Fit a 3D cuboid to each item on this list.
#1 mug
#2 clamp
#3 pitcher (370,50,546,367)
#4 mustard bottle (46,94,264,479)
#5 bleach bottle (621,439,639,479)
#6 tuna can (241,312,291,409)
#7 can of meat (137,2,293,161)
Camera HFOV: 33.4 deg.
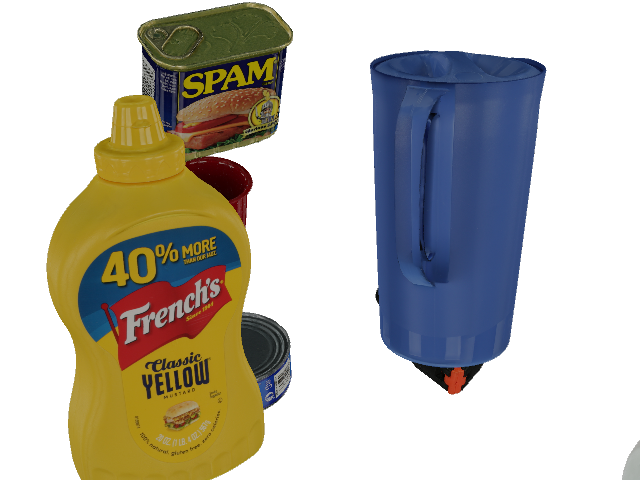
[{"bbox_3d":[-0.128,-0.026,1.119,0.117,0.081,0.093,-28,48,-36],"label":"mug"},{"bbox_3d":[0.133,0.092,1.088,0.120,0.039,0.171,-8,34,-9],"label":"clamp"},{"bbox_3d":[0.099,-0.023,0.843,0.149,0.243,0.145,-8,21,-20],"label":"pitcher"},{"bbox_3d":[-0.079,0.026,0.511,0.096,0.192,0.058,-12,23,-22],"label":"mustard bottle"},{"bbox_3d":[0.265,0.098,0.619,0.103,0.068,0.250,18,30,32],"label":"bleach bottle"},{"bbox_3d":[-0.064,0.092,0.791,0.086,0.034,0.086,-2,33,1],"label":"tuna can"},{"bbox_3d":[-0.074,-0.108,0.738,0.102,0.084,0.057,-17,49,-25],"label":"can of meat"}]
